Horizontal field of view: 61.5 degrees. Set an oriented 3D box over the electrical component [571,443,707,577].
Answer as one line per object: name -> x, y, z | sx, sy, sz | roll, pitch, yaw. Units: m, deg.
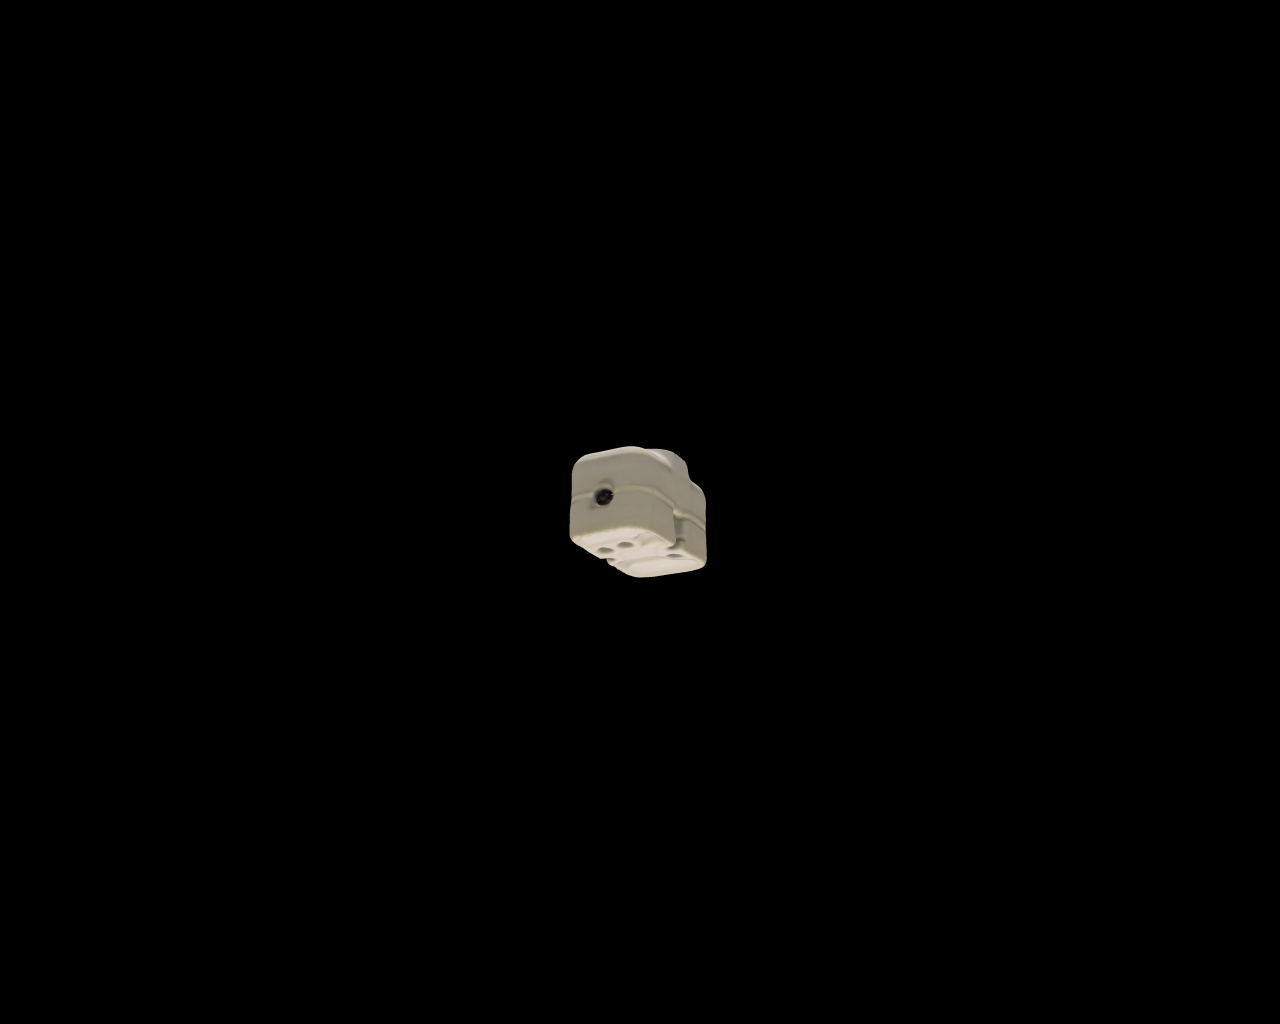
electrical component -> 0.001, -0.003, 0.650 | 0.053, 0.059, 0.095 | -10, -23, 26
